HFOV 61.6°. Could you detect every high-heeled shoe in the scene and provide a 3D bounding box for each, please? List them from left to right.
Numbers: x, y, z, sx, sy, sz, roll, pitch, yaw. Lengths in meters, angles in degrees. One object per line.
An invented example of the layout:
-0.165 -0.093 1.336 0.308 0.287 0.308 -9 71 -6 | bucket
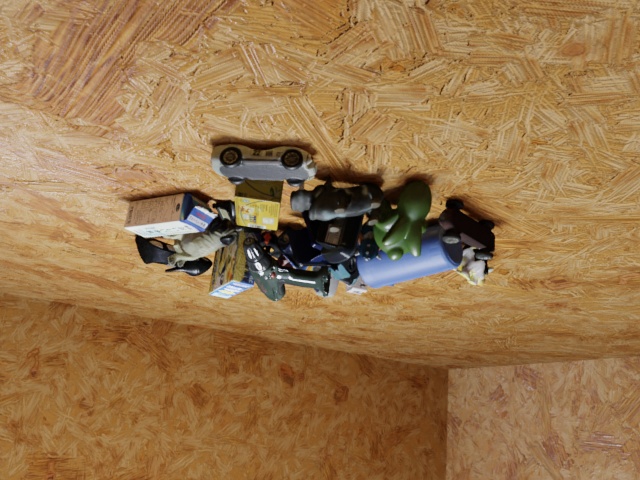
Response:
-0.429 0.034 1.568 0.145 0.086 0.249 -13 -143 -40 | high-heeled shoe

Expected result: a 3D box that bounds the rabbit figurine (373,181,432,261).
0.168 -0.045 1.099 0.121 0.159 0.170 18 145 -3 | rabbit figurine

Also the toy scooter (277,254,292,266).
-0.072 0.077 1.522 0.075 0.135 0.183 48 -175 37 | toy scooter

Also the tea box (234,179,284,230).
-0.132 -0.084 1.163 0.098 0.068 0.169 8 160 -6 | tea box

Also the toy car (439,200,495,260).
0.326 -0.018 1.179 0.053 0.089 0.202 -12 155 43 | toy car

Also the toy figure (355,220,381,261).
0.115 -0.004 1.211 0.064 0.154 0.057 -17 110 19 | toy figure

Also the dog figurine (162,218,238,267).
-0.301 -0.003 1.433 0.191 0.121 0.172 -12 -167 2 | dog figurine

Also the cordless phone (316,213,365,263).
0.053 -0.004 1.212 0.089 0.146 0.184 10 159 11 | cordless phone

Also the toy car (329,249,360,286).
0.048 0.047 1.442 0.103 0.109 0.161 13 160 40 | toy car

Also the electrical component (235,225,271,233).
-0.163 -0.034 1.347 0.094 0.021 0.063 -1 -164 9 | electrical component

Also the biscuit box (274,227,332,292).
-0.045 0.054 1.430 0.059 0.063 0.202 36 167 46 | biscuit box

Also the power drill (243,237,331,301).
-0.076 0.077 1.335 0.207 0.086 0.231 -1 141 4 | power drill

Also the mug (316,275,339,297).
0.014 0.115 1.631 0.081 0.107 0.109 -10 157 36 | mug

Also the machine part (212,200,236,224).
-0.183 -0.064 1.290 0.139 0.039 0.084 5 153 9 | machine part

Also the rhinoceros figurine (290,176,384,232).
0.035 -0.080 1.078 0.190 0.112 0.073 -5 144 -4 | rhinoceros figurine

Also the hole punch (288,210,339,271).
-0.003 -0.004 1.276 0.116 0.142 0.092 2 139 -28 | hole punch

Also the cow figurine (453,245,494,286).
0.406 0.063 1.406 0.068 0.098 0.167 37 -174 35 | cow figurine

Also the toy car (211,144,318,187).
-0.105 -0.142 1.012 0.202 0.056 0.073 3 154 6 | toy car
